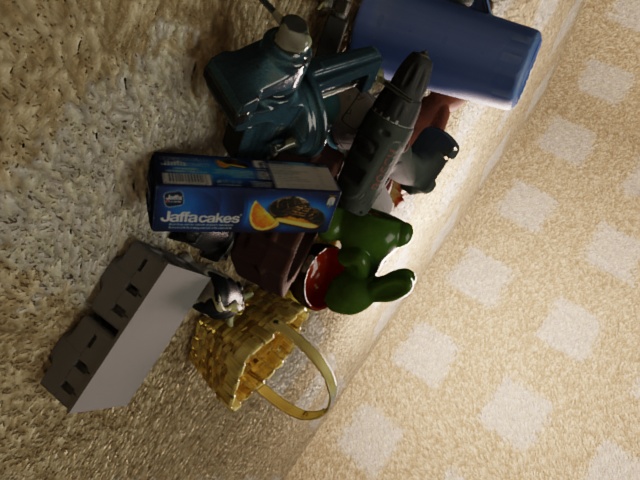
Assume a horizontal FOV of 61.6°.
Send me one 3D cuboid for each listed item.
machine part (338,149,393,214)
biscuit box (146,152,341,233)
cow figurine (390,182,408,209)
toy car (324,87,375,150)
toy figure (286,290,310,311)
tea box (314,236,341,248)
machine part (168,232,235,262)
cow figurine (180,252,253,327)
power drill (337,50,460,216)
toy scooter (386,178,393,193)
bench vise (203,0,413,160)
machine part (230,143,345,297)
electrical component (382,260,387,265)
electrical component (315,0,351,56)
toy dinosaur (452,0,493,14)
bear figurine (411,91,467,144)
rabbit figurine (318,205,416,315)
[{"bbox_3d":[0.071,-0.101,0.954,0.079,0.079,0.243,-53,142,-14],"label":"machine part"},{"bbox_3d":[-0.082,-0.048,0.584,0.203,0.059,0.062,0,131,-24],"label":"biscuit box"},{"bbox_3d":[0.211,-0.170,1.251,0.195,0.127,0.085,-33,152,-23],"label":"cow figurine"},{"bbox_3d":[0.033,-0.177,0.775,0.109,0.103,0.161,-54,160,-9],"label":"toy car"},{"bbox_3d":[-0.078,0.134,1.029,0.180,0.089,0.082,-48,176,-3],"label":"toy figure"},{"bbox_3d":[-0.002,-0.003,0.971,0.068,0.098,0.169,-36,150,-48],"label":"tea box"},{"bbox_3d":[-0.140,-0.008,0.706,0.084,0.039,0.139,-51,164,6],"label":"machine part"},{"bbox_3d":[-0.139,0.078,0.752,0.068,0.098,0.167,-62,162,-8],"label":"cow figurine"},{"bbox_3d":[0.125,-0.136,0.763,0.207,0.086,0.232,-7,131,-60],"label":"power drill"},{"bbox_3d":[0.082,-0.068,1.113,0.184,0.075,0.135,-46,157,-11],"label":"toy scooter"},{"bbox_3d":[-0.014,-0.173,0.596,0.240,0.129,0.223,-26,155,-28],"label":"bench vise"},{"bbox_3d":[-0.046,-0.033,0.761,0.201,0.087,0.201,105,11,-73],"label":"machine part"},{"bbox_3d":[0.076,0.014,1.015,0.075,0.119,0.047,-16,146,-37],"label":"electrical component"},{"bbox_3d":[0.008,-0.260,0.673,0.078,0.045,0.102,-81,-169,-55],"label":"electrical component"},{"bbox_3d":[0.284,-0.473,0.936,0.404,0.131,0.192,-67,161,7],"label":"toy dinosaur"},{"bbox_3d":[0.225,-0.245,1.042,0.196,0.120,0.131,-48,148,-6],"label":"bear figurine"},{"bbox_3d":[0.071,0.040,0.834,0.121,0.159,0.170,-28,135,-73],"label":"rabbit figurine"}]
